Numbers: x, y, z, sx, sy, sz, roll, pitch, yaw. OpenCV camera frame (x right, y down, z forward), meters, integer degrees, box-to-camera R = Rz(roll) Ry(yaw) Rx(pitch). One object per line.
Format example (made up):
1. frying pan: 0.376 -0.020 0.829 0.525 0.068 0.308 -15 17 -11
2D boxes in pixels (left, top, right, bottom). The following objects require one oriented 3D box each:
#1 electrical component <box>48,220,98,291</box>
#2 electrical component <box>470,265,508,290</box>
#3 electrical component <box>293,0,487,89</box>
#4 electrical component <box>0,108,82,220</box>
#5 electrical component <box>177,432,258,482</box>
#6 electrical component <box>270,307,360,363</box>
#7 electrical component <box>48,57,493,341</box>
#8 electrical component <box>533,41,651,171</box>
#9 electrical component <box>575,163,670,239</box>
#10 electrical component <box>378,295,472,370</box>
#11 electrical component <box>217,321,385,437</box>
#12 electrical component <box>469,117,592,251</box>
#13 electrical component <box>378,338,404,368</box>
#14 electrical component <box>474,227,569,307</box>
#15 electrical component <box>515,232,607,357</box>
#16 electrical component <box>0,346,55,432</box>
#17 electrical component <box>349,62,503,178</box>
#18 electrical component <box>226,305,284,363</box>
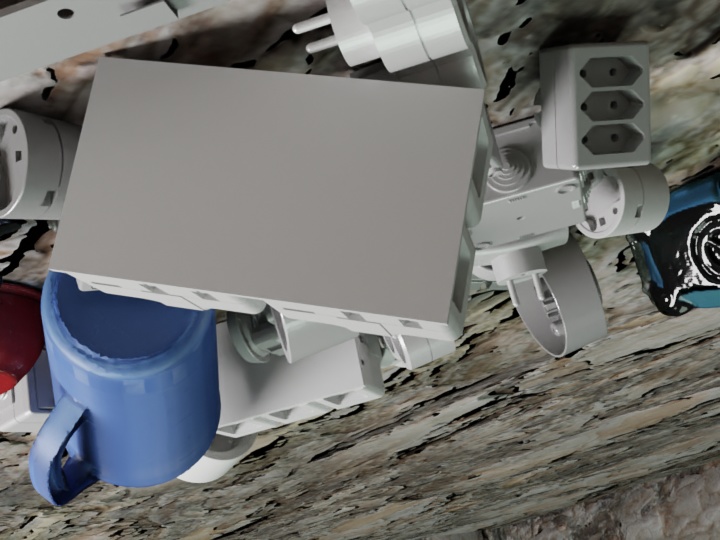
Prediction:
1. electrical component: -0.135 -0.021 0.643 0.096 0.061 0.061 -5 159 -19
2. electrical component: 0.099 -0.010 0.827 0.066 0.048 0.055 1 163 -3
3. electrical component: 0.007 -0.113 0.479 0.074 0.052 0.138 -16 160 12
4. electrical component: -0.163 -0.052 0.552 0.047 0.055 0.055 4 155 -46
5. electrical component: -0.147 0.141 1.026 0.108 0.108 0.060 5 149 -39
6. electrical component: -0.031 0.001 0.702 0.060 0.108 0.108 -15 161 -8
7. electrical component: -0.038 -0.033 0.510 0.186 0.105 0.060 7 168 14
8. electrical component: 0.122 -0.091 0.601 0.047 0.065 0.077 -6 -171 -16
9. electrical component: 0.182 -0.051 0.753 0.047 0.055 0.055 -4 160 -31
10. electrical component: 0.053 0.035 0.861 0.074 0.052 0.138 -23 -171 -6
11. electrical component: -0.062 0.081 0.926 0.150 0.089 0.062 -18 160 17
12. electrical component: 0.100 -0.054 0.702 0.100 0.048 0.099 -15 160 10
13. electrical component: 0.034 0.058 0.966 0.057 0.058 0.078 -2 159 -32
14. electrical component: 0.110 -0.014 0.769 0.077 0.079 0.044 -14 168 -4
15. electrical component: 0.160 0.019 0.874 0.064 0.099 0.099 -19 160 3
16. electrical component: -0.262 0.099 0.903 0.061 0.061 0.096 -28 155 38
17. electrical component: 0.036 -0.078 0.592 0.062 0.061 0.096 -18 167 17
18. electrical component: -0.069 0.041 0.859 0.057 0.058 0.078 -21 159 16
